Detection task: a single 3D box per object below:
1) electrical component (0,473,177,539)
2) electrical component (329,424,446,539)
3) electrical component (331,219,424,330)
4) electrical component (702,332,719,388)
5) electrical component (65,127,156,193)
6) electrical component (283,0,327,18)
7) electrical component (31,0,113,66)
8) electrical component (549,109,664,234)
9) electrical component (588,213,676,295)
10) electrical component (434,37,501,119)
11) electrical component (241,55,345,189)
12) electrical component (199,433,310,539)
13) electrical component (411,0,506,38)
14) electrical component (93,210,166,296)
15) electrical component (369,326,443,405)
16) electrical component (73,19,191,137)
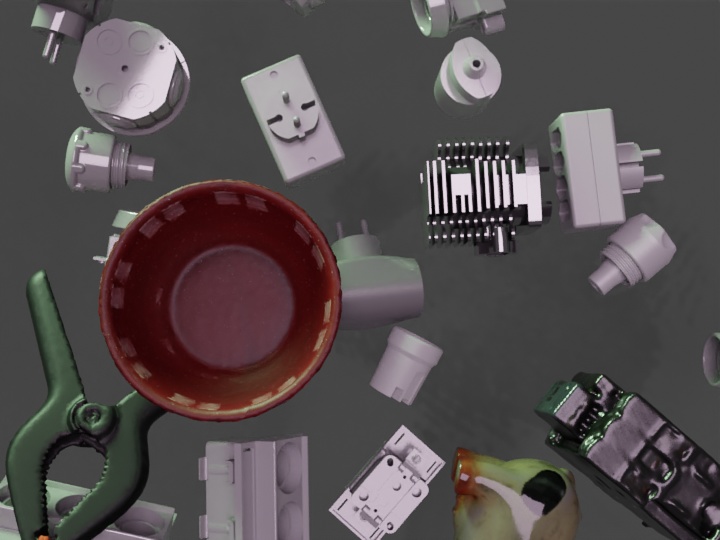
[{"bbox_3d":[-0.198,0.191,0.751,0.121,0.078,0.063,13,108,-1],"label":"electrical component"},{"bbox_3d":[0.020,0.154,0.760,0.042,0.064,0.081,41,87,2],"label":"electrical component"},{"bbox_3d":[0.000,0.000,0.777,0.077,0.043,0.079,-6,69,-14],"label":"electrical component"},{"bbox_3d":[0.280,0.066,0.784,0.046,0.040,0.040,2,86,-7],"label":"electrical component"},{"bbox_3d":[-0.180,-0.077,0.780,0.062,0.048,0.048,7,86,-8],"label":"electrical component"},{"bbox_3d":[-0.048,-0.226,0.775,0.080,0.080,0.051,42,92,1],"label":"electrical component"},{"bbox_3d":[-0.211,-0.186,0.769,0.043,0.077,0.079,16,86,-1],"label":"electrical component"},{"bbox_3d":[0.184,-0.073,0.786,0.076,0.047,0.083,-6,87,-2],"label":"electrical component"},{"bbox_3d":[0.195,-0.008,0.784,0.062,0.043,0.043,-40,88,-2],"label":"electrical component"},{"bbox_3d":[0.078,-0.137,0.771,0.043,0.081,0.043,0,86,-1],"label":"electrical component"},{"bbox_3d":[-0.048,-0.109,0.769,0.047,0.075,0.083,-24,87,-3],"label":"electrical component"},{"bbox_3d":[-0.073,0.178,0.752,0.063,0.079,0.121,-3,86,28],"label":"electrical component"},{"bbox_3d":[0.070,-0.200,0.793,0.055,0.048,0.066,-19,87,-10],"label":"electrical component"},{"bbox_3d":[-0.157,-0.013,0.776,0.066,0.048,0.055,9,94,-1],"label":"electrical component"},{"bbox_3d":[0.032,0.069,0.778,0.040,0.040,0.046,27,92,0],"label":"electrical component"},{"bbox_3d":[-0.166,-0.140,0.780,0.080,0.051,0.080,0,86,-1],"label":"electrical component"}]
